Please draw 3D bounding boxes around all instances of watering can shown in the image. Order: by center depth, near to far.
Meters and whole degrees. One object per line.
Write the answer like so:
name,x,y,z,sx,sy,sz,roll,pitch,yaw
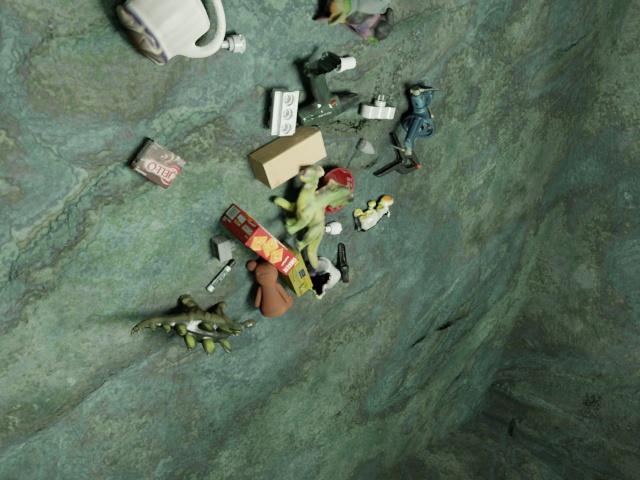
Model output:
watering can,-0.343,-0.529,1.112,0.105,0.226,0.341,35,-15,42

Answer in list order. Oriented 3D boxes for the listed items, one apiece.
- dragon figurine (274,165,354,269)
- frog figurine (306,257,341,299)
dragon figurine,0.005,-0.082,1.633,0.243,0.125,0.402,-30,-43,0
frog figurine,0.008,0.122,1.847,0.123,0.135,0.162,7,20,14
